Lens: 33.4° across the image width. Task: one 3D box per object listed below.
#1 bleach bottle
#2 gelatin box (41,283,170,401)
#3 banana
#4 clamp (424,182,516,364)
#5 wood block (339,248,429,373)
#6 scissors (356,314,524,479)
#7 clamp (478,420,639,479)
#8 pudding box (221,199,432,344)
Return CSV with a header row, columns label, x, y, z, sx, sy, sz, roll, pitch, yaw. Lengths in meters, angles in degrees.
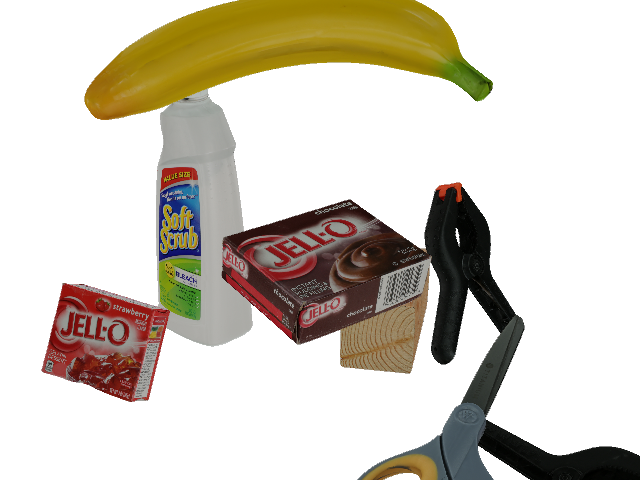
label,x,y,z,sx,sy,sz,roll,pitch,yaw
bleach bottle,-0.117,-0.032,0.996,0.067,0.251,0.103,-23,31,-39
gelatin box,-0.168,0.078,0.830,0.089,0.073,0.030,15,1,23
banana,-0.017,-0.095,0.526,0.197,0.037,0.069,-5,44,-8
clamp,0.133,0.034,1.027,0.039,0.171,0.120,-13,9,43
wood block,0.087,0.083,1.378,0.091,0.090,0.206,5,20,9
scissors,0.089,0.110,0.564,0.096,0.016,0.201,27,46,32
clamp,0.195,0.214,0.873,0.210,0.036,0.164,3,38,24
pudding box,0.003,0.018,0.718,0.113,0.039,0.090,-16,39,-35
